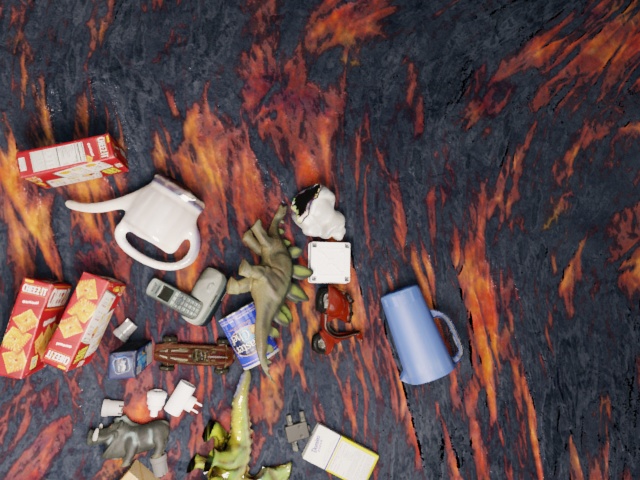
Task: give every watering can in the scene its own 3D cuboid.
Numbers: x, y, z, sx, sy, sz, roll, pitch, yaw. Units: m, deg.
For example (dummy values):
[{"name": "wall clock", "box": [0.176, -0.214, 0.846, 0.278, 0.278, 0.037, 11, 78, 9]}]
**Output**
[{"name": "watering can", "box": [-0.445, -0.072, 1.310, 0.347, 0.103, 0.226, 33, 78, -3]}]

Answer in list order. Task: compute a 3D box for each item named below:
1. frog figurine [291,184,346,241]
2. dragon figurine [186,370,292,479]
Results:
[{"name": "frog figurine", "box": [0.004, -0.070, 1.397, 0.157, 0.122, 0.139, 34, 66, -39]}, {"name": "dragon figurine", "box": [-0.181, 0.556, 1.276, 0.241, 0.122, 0.413, 31, 80, -21]}]
